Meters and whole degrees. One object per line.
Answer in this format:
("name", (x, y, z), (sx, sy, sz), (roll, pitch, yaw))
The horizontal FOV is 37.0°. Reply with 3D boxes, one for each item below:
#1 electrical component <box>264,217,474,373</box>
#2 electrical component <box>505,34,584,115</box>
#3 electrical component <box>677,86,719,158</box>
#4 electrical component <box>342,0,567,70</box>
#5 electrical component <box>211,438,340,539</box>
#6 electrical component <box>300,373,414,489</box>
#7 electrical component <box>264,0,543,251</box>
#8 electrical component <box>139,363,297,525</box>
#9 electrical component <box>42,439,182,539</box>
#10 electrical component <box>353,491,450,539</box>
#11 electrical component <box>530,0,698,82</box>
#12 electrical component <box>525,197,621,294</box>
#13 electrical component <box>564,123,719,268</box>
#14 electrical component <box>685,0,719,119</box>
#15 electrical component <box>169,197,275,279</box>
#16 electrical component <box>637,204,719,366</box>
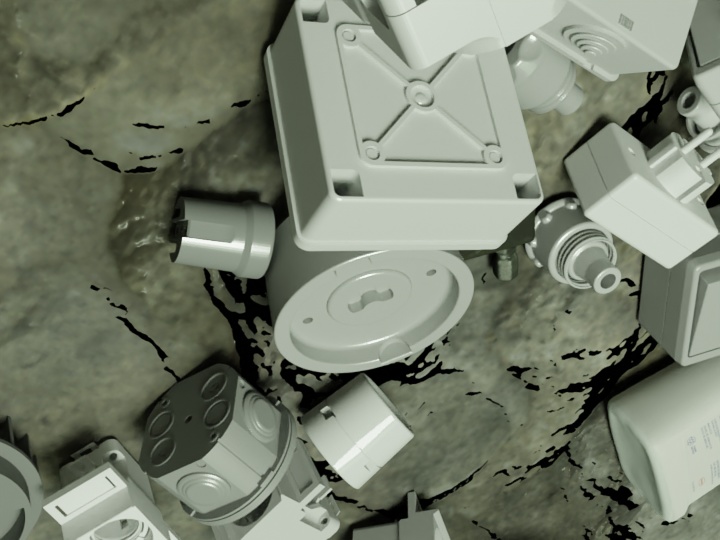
("electrical component", (0.000, 0.000, 0.574), (0.108, 0.060, 0.108), (-13, 145, -9))
("electrical component", (0.092, -0.103, 0.562), (0.062, 0.043, 0.043), (29, 107, -37))
("electrical component", (0.211, -0.088, 0.624), (0.062, 0.043, 0.043), (18, 113, -30))
("electrical component", (0.025, -0.147, 0.435), (0.089, 0.150, 0.061), (-31, 128, -2))
("electrical component", (-0.050, 0.151, 0.672), (0.081, 0.042, 0.064), (-44, 130, 9))
("electrical component", (-0.001, 0.095, 0.649), (0.047, 0.055, 0.055), (-40, 129, 1))
("electrical component", (0.018, -0.067, 0.508), (0.109, 0.108, 0.056), (-1, 156, -23))
("electrical component", (-0.079, 0.096, 0.599), (0.080, 0.080, 0.051), (-39, 123, 5))
("electrical component", (-0.140, 0.134, 0.607), (0.042, 0.063, 0.081), (-30, 129, -1))
("electrical component", (0.028, 0.195, 0.719), (0.064, 0.081, 0.042), (-11, 128, 11))
("electrical component", (0.121, -0.149, 0.518), (0.100, 0.048, 0.099), (22, 83, -33))
("electrical component", (0.129, -0.010, 0.628), (0.048, 0.062, 0.048), (-11, 126, -16))
("electrical component", (0.176, -0.053, 0.617), (0.083, 0.047, 0.076), (27, 127, -34))
("electrical component", (0.206, -0.131, 0.565), (0.062, 0.096, 0.061), (-24, 135, 31))
("electrical component", (-0.071, -0.018, 0.551), (0.046, 0.040, 0.040), (7, 119, -21))
("electrical component", (0.222, 0.017, 0.687), (0.062, 0.061, 0.096), (-15, 127, -14))
